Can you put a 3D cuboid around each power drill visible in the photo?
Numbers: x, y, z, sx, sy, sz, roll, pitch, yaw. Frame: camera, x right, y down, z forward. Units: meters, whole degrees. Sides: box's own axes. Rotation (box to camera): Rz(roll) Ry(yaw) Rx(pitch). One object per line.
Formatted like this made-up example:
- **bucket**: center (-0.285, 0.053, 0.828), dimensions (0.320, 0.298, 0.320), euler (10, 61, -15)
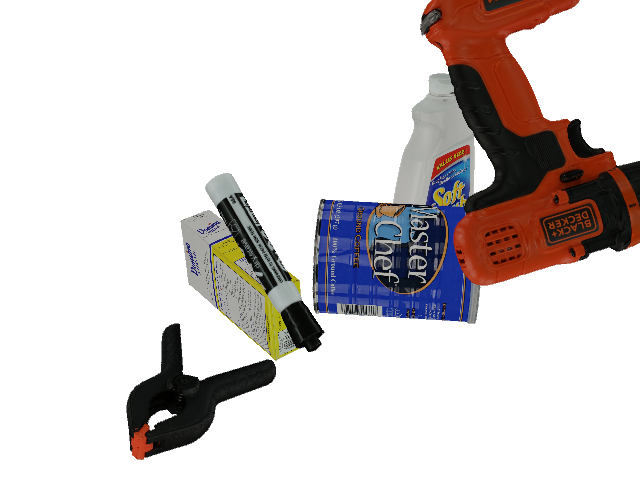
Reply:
- **power drill**: center (0.153, -0.081, 0.669), dimensions (0.184, 0.187, 0.057), euler (-18, -1, -5)

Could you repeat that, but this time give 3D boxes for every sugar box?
- **sugar box**: center (-0.086, 0.045, 1.159), dimensions (0.048, 0.093, 0.176), euler (-23, 40, -27)

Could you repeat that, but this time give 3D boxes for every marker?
- **marker**: center (-0.033, 0.013, 0.636), dimensions (0.020, 0.121, 0.020), euler (-28, -17, -10)

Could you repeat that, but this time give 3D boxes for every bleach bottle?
- **bleach bottle**: center (0.123, -0.059, 1.193), dimensions (0.102, 0.251, 0.068), euler (-10, 24, -27)

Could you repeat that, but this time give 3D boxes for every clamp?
- **clamp**: center (-0.133, 0.136, 0.992), dimensions (0.120, 0.039, 0.171), euler (19, 31, 26)

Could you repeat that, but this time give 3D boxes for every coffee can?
- **coffee can**: center (0.068, 0.018, 0.937), dimensions (0.140, 0.103, 0.103), euler (3, 0, 6)
